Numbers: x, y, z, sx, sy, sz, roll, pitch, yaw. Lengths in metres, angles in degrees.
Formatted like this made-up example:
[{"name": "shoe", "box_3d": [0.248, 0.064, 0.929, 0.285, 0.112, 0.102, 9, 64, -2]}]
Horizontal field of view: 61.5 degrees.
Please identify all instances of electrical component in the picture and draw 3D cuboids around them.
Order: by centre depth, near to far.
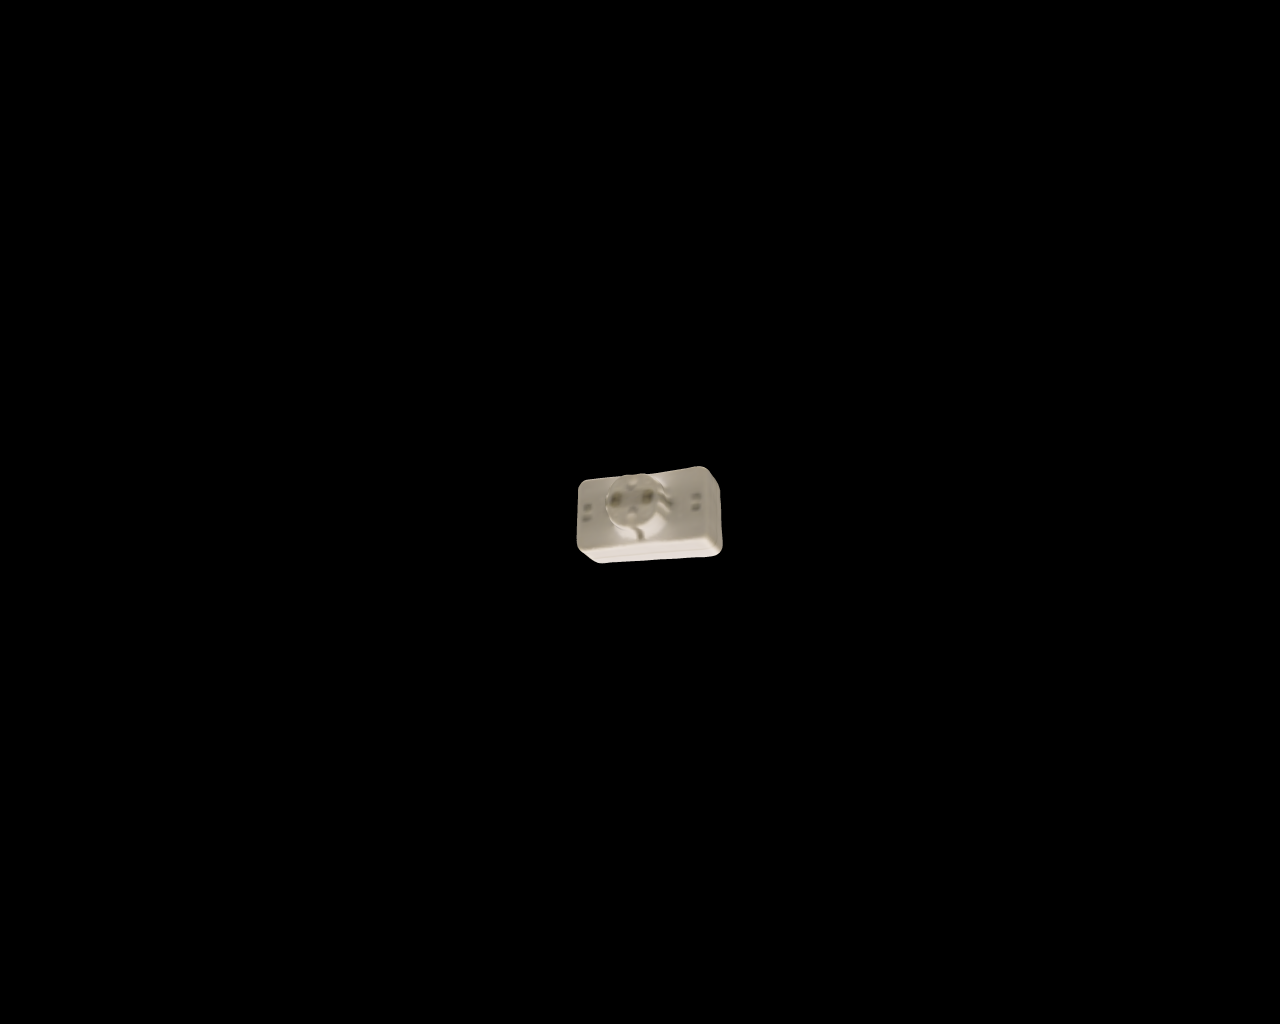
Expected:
[{"name": "electrical component", "box_3d": [0.001, -0.003, 0.650, 0.083, 0.047, 0.075, -6, -19, 16]}]
